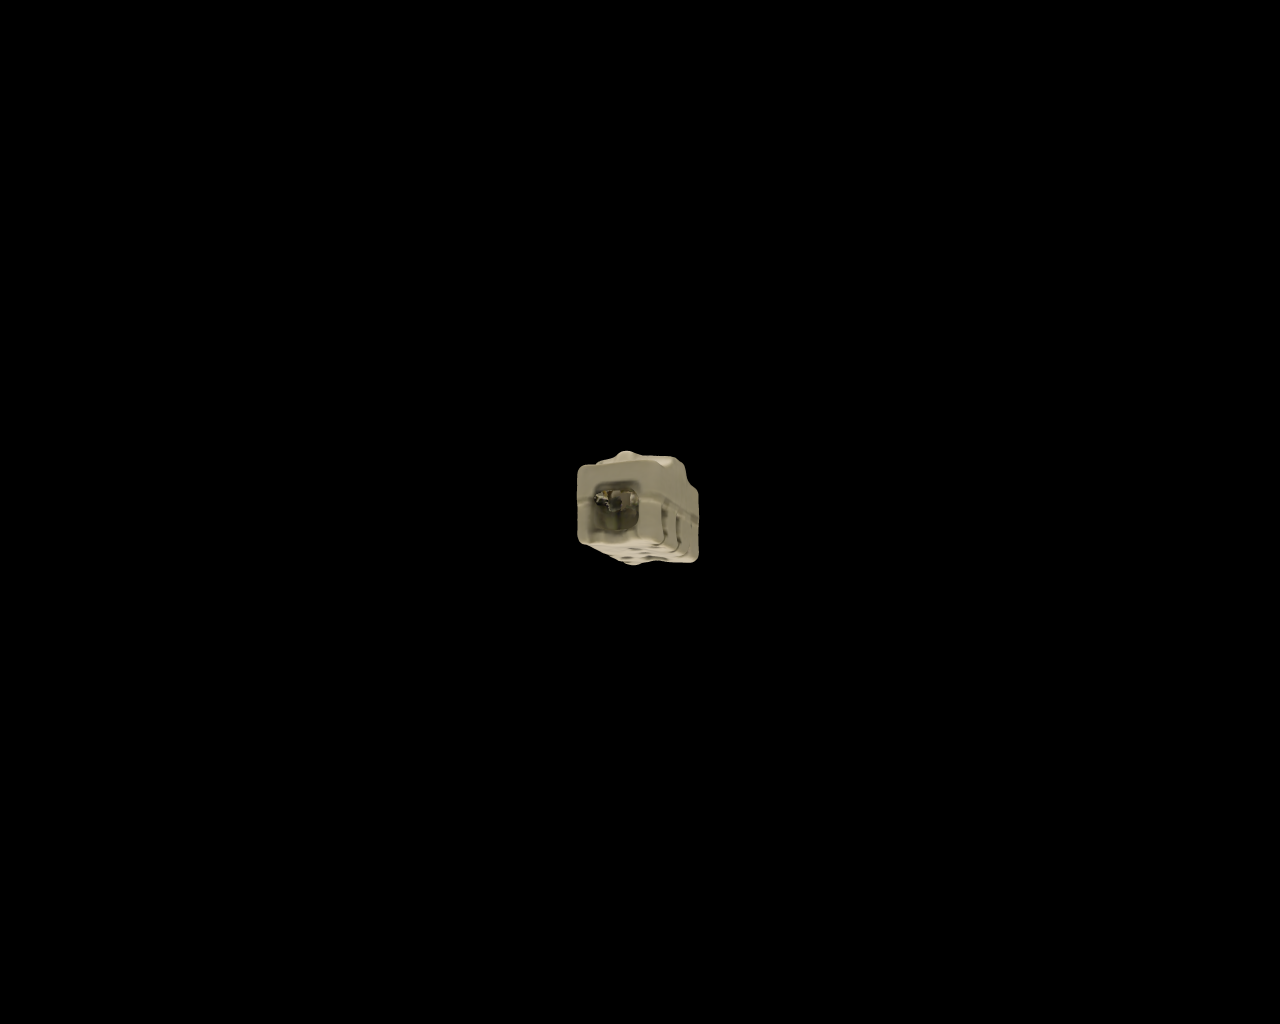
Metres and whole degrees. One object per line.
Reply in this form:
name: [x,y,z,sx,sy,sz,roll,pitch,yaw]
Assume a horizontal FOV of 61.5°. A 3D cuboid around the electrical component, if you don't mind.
electrical component: [0.001,-0.003,0.650,0.050,0.056,0.089,-4,-12,19]
